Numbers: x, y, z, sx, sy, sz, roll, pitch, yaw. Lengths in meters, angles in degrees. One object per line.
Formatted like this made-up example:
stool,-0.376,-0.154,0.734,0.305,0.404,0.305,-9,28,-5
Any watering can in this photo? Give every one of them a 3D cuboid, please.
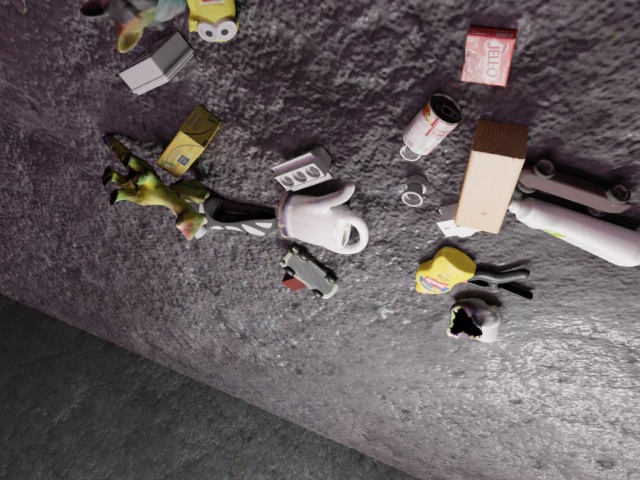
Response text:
watering can,0.004,-0.061,1.210,0.225,0.106,0.340,13,155,14

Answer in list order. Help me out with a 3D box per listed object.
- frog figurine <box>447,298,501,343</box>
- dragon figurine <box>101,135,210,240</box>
frog figurine,0.426,0.213,1.375,0.159,0.125,0.135,3,151,-39
dragon figurine,-0.396,-0.142,1.286,0.241,0.418,0.120,16,117,-41
